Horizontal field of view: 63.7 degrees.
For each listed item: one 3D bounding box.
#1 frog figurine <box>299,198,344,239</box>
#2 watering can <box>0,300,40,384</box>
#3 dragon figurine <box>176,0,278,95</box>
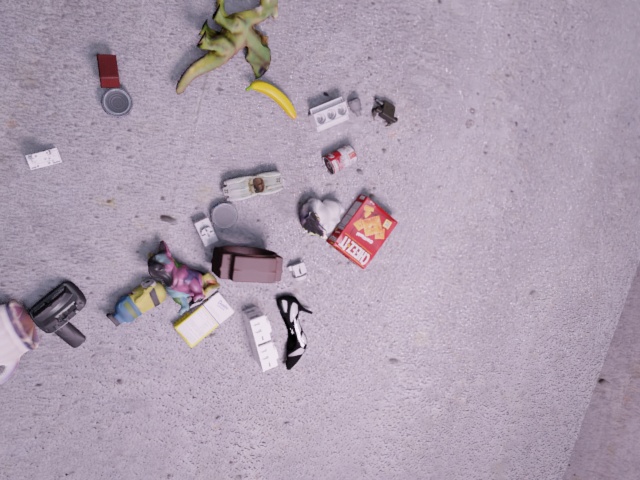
[{"bbox_3d":[0.005,-0.089,1.763,0.136,0.121,0.163,51,42,-14],"label":"frog figurine"},{"bbox_3d":[-0.917,0.234,1.396,0.226,0.104,0.343,-25,108,-19],"label":"watering can"},{"bbox_3d":[-0.252,-0.581,1.569,0.241,0.124,0.408,24,97,-33],"label":"dragon figurine"}]
